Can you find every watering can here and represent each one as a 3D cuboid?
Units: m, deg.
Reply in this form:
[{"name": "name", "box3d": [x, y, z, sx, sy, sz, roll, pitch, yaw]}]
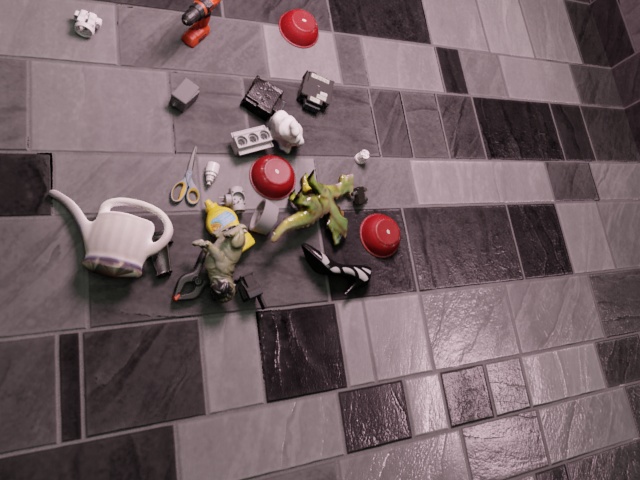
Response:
[{"name": "watering can", "box3d": [-0.585, -0.017, 1.404, 0.347, 0.102, 0.228, 11, 68, -7]}]

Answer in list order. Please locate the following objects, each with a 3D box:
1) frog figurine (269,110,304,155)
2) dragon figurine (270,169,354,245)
[{"name": "frog figurine", "box3d": [-0.102, -0.368, 1.692, 0.124, 0.157, 0.137, -31, 89, -30]}, {"name": "dragon figurine", "box3d": [0.005, -0.084, 1.673, 0.240, 0.121, 0.419, 40, 56, -19]}]
